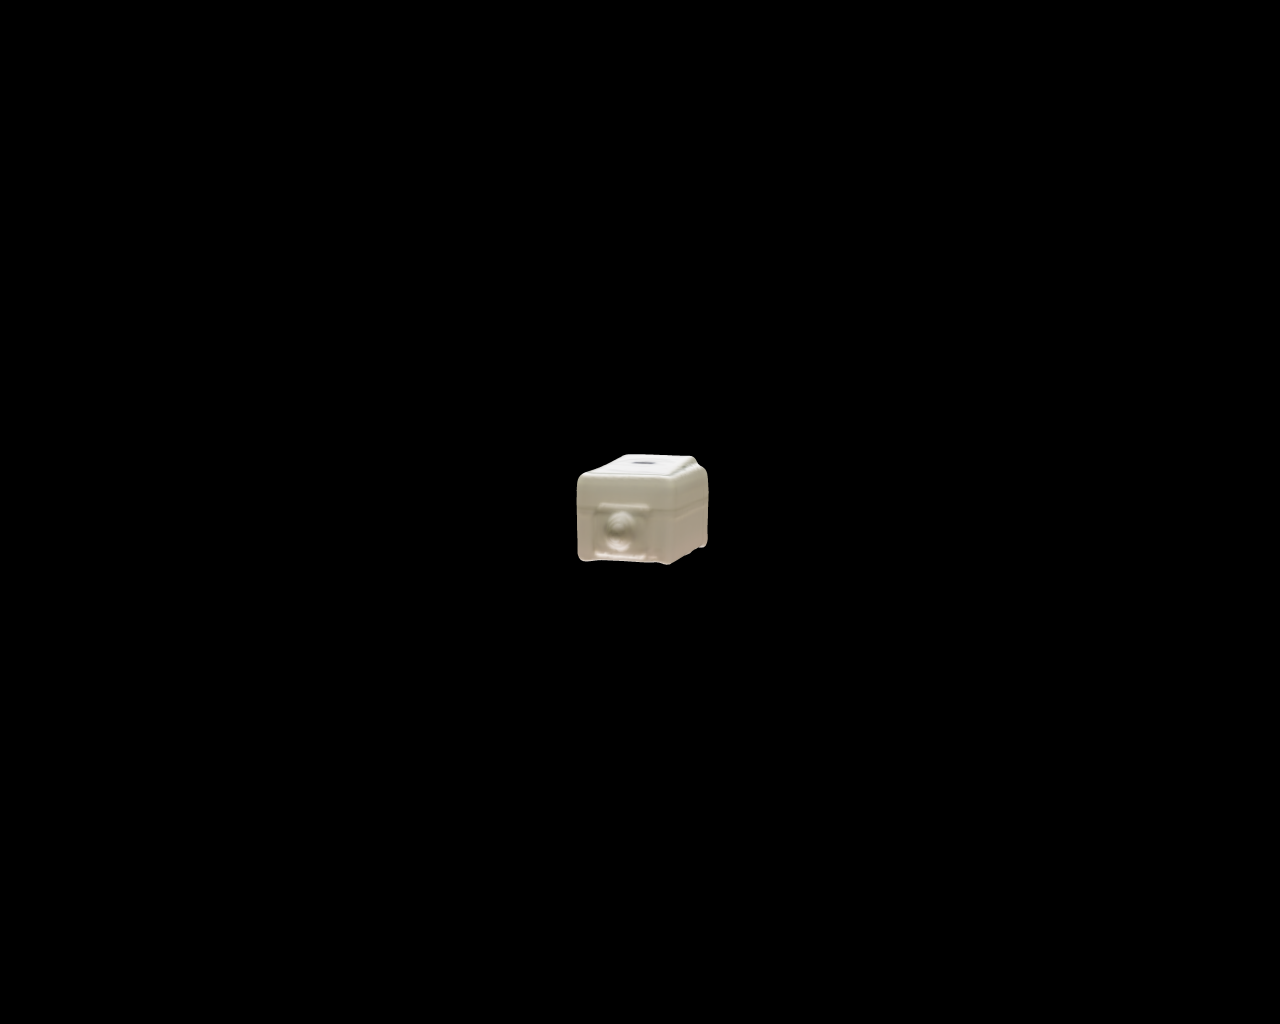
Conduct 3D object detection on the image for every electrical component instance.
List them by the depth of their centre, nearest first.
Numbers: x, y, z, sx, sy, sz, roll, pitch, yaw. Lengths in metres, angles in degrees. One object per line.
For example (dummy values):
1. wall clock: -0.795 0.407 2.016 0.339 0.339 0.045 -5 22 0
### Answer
1. electrical component: 0.001 -0.003 0.650 0.062 0.061 0.096 3 8 19
